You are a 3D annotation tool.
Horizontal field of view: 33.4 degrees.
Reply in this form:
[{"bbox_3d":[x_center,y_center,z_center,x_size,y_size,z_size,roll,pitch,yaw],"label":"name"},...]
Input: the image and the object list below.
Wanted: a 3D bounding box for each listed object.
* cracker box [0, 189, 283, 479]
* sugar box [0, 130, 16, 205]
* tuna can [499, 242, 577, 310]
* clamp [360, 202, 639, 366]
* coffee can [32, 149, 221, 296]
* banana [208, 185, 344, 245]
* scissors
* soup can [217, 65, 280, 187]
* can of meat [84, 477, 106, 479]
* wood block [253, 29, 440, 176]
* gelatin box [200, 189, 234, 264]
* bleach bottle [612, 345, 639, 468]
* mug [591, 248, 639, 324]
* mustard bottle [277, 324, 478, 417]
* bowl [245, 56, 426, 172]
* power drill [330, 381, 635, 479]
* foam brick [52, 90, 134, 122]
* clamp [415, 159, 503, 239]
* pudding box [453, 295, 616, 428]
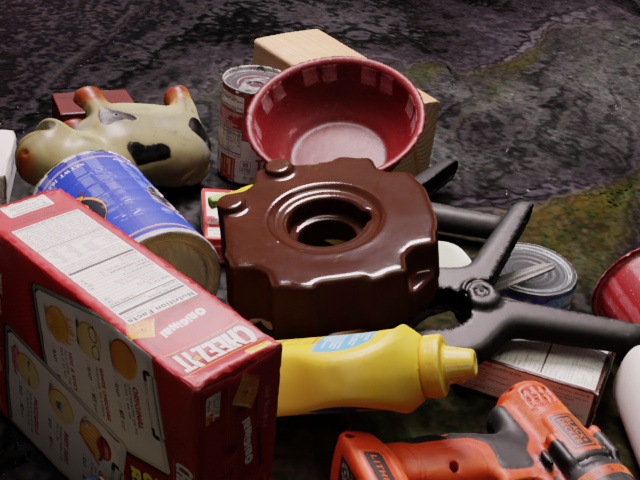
[{"bbox_3d":[-0.120,0.086,0.655,0.214,0.164,0.071,31,41,34],"label":"cracker box"},{"bbox_3d":[-0.370,-0.069,0.969,0.176,0.048,0.093,0,32,-9],"label":"sugar box"},{"bbox_3d":[0.177,0.037,0.919,0.086,0.034,0.086,5,32,-3],"label":"tuna can"},{"bbox_3d":[0.129,0.054,0.804,0.209,0.036,0.165,-22,49,-25],"label":"clamp"},{"bbox_3d":[-0.155,0.005,0.838,0.102,0.103,0.140,-14,37,-31],"label":"coffee can"},{"bbox_3d":[0.001,-0.010,0.898,0.198,0.037,0.069,20,44,29],"label":"banana"},{"bbox_3d":[0.083,0.044,0.865,0.201,0.016,0.096,-25,34,-21],"label":"scissors"},{"bbox_3d":[-0.065,-0.111,1.045,0.068,0.102,0.068,5,31,-3],"label":"soup can"},{"bbox_3d":[-0.148,0.184,0.595,0.083,0.057,0.102,-8,35,-27],"label":"can of meat"},{"bbox_3d":[0.020,-0.140,1.121,0.090,0.091,0.206,-16,38,-33],"label":"wood block"},{"bbox_3d":[-0.069,-0.011,0.951,0.073,0.030,0.089,3,32,-10],"label":"gelatin box"},{"bbox_3d":[0.271,0.172,0.695,0.102,0.068,0.251,5,34,-6],"label":"bleach bottle"},{"bbox_3d":[0.283,0.068,0.852,0.117,0.093,0.081,32,23,-34],"label":"mug"},{"bbox_3d":[0.008,0.089,0.710,0.192,0.058,0.096,-7,-4,16],"label":"mustard bottle"},{"bbox_3d":[0.015,-0.094,0.968,0.162,0.055,0.162,-3,51,4],"label":"bowl"},{"bbox_3d":[0.113,0.167,0.676,0.187,0.057,0.185,-4,30,-22],"label":"power drill"},{"bbox_3d":[-0.226,-0.116,1.070,0.078,0.051,0.053,-7,33,-21],"label":"foam brick"},{"bbox_3d":[0.082,-0.037,1.015,0.171,0.039,0.120,-1,31,-13],"label":"clamp"},{"bbox_3d":[0.166,0.091,0.826,0.114,0.039,0.089,15,34,19],"label":"pudding box"}]
